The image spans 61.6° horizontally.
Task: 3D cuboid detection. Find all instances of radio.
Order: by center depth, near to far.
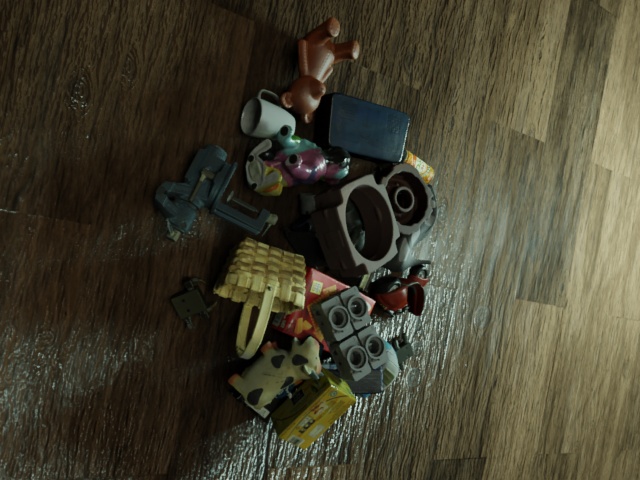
[{"bbox_3d":[0.101,-0.264,1.298,0.229,0.073,0.131,8,91,-29],"label":"radio"}]

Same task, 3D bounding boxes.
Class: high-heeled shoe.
[{"bbox_3d":[0.227,-0.034,1.411,0.145,0.086,0.248,6,73,-1],"label":"high-heeled shoe"}]

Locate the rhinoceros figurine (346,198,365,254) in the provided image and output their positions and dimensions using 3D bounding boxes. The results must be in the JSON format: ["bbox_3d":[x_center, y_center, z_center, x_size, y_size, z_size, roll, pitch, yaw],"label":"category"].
[{"bbox_3d":[0.083,-0.025,1.314,0.112,0.073,0.190,-45,112,-32],"label":"rhinoceros figurine"}]

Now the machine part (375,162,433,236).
[{"bbox_3d":[0.197,-0.098,1.327,0.179,0.056,0.179,4,82,-30],"label":"machine part"}]

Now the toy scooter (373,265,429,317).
[{"bbox_3d":[0.221,0.150,1.406,0.184,0.075,0.135,-18,106,-32],"label":"toy scooter"}]

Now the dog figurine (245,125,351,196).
[{"bbox_3d":[-0.038,-0.156,1.208,0.219,0.191,0.108,17,47,-54],"label":"dog figurine"}]

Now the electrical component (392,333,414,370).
[{"bbox_3d":[0.224,0.302,1.450,0.063,0.021,0.094,-24,106,-27],"label":"electrical component"}]

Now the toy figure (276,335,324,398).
[{"bbox_3d":[-0.052,0.286,1.200,0.154,0.064,0.057,-52,152,-7],"label":"toy figure"}]

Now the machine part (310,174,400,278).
[{"bbox_3d":[0.080,-0.032,1.191,0.201,0.087,0.200,-30,104,-46],"label":"machine part"}]

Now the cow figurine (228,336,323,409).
[{"bbox_3d":[-0.081,0.277,1.133,0.195,0.085,0.127,-42,78,0],"label":"cow figurine"}]

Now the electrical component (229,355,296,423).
[{"bbox_3d":[-0.123,0.332,1.230,0.134,0.058,0.114,-49,118,-18],"label":"electrical component"}]

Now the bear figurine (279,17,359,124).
[{"bbox_3d":[-0.007,-0.365,1.182,0.120,0.132,0.196,33,62,-44],"label":"bear figurine"}]

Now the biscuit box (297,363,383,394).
[{"bbox_3d":[0.047,0.329,1.276,0.203,0.059,0.062,0,94,0],"label":"biscuit box"}]

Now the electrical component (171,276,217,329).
[{"bbox_3d":[-0.267,0.129,1.137,0.078,0.045,0.102,-27,107,4],"label":"electrical component"}]

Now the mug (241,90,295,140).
[{"bbox_3d":[-0.109,-0.267,1.177,0.107,0.081,0.109,13,73,-41],"label":"mug"}]

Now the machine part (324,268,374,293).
[{"bbox_3d":[0.077,0.080,1.336,0.139,0.039,0.084,22,91,-32],"label":"machine part"}]

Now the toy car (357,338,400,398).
[{"bbox_3d":[0.142,0.326,1.359,0.161,0.103,0.109,-50,115,-19],"label":"toy car"}]

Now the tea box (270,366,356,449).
[{"bbox_3d":[-0.016,0.375,1.200,0.169,0.068,0.098,-45,126,5],"label":"tea box"}]

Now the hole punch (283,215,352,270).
[{"bbox_3d":[-0.003,-0.004,1.238,0.142,0.116,0.092,52,55,-28],"label":"hole punch"}]

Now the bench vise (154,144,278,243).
[{"bbox_3d":[-0.206,-0.071,1.096,0.240,0.129,0.223,27,61,-11],"label":"bench vise"}]
